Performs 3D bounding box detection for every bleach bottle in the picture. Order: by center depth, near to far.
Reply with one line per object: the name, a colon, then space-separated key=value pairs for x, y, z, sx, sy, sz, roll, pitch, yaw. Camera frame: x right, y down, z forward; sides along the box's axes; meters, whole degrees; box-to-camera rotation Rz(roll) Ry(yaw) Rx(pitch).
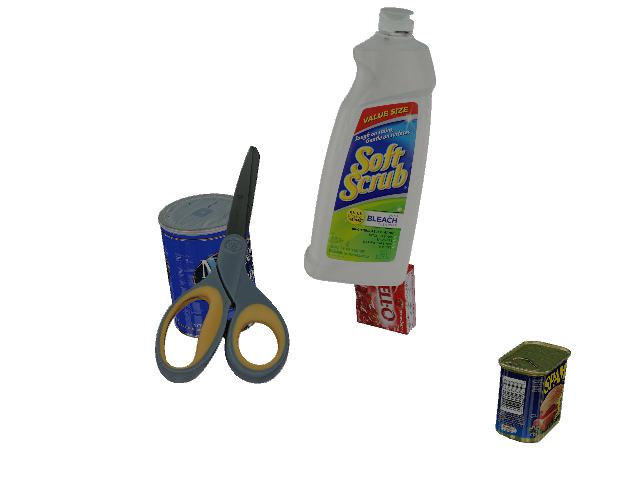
bleach bottle: x=0.046 y=-0.085 z=0.973 sx=0.102 sy=0.251 sz=0.068 roll=5 pitch=22 yaw=-1

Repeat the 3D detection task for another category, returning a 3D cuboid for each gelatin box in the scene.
gelatin box: x=0.080 y=0.067 z=1.334 sx=0.073 sy=0.089 sz=0.030 roll=12 pitch=31 yaw=31

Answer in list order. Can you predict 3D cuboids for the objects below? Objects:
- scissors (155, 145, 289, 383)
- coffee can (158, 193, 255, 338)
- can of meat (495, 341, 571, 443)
scissors: x=-0.045 y=0.019 z=0.738 sx=0.096 sy=0.201 sz=0.016 roll=21 pitch=-35 yaw=9
coffee can: x=-0.129 y=0.029 z=1.246 sx=0.103 sy=0.140 sz=0.103 roll=-4 pitch=25 yaw=2
can of meat: x=0.233 y=0.166 z=1.176 sx=0.058 sy=0.084 sz=0.101 roll=11 pitch=16 yaw=30
